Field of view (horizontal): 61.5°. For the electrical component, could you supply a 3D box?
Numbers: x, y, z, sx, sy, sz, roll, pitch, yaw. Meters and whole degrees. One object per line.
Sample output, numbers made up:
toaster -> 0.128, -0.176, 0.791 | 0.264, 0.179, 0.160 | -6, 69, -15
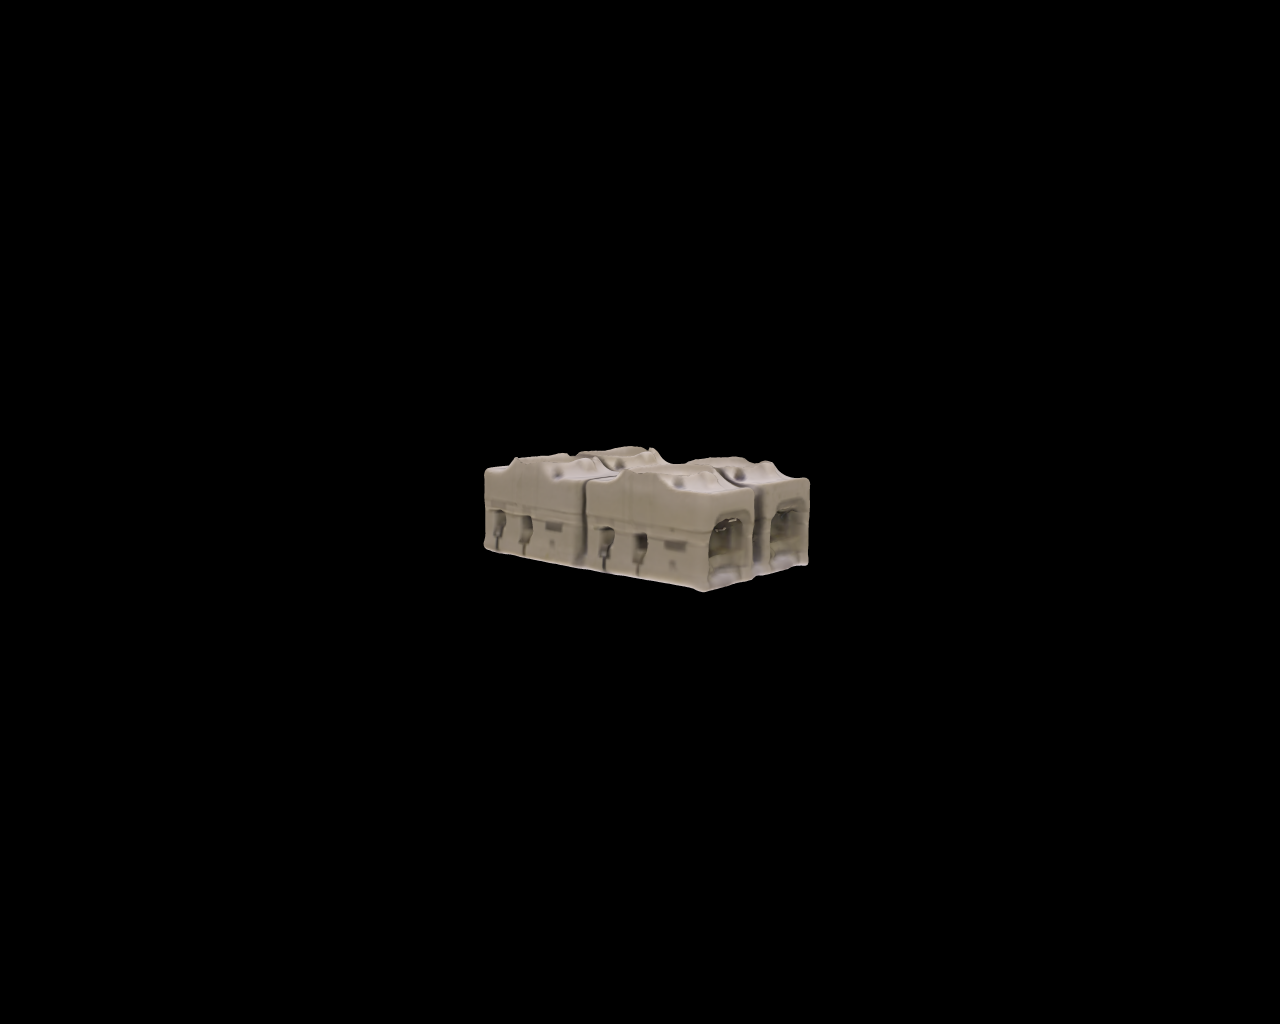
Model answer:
electrical component -> 0.001, -0.003, 0.650 | 0.186, 0.060, 0.105 | 8, 12, 43
